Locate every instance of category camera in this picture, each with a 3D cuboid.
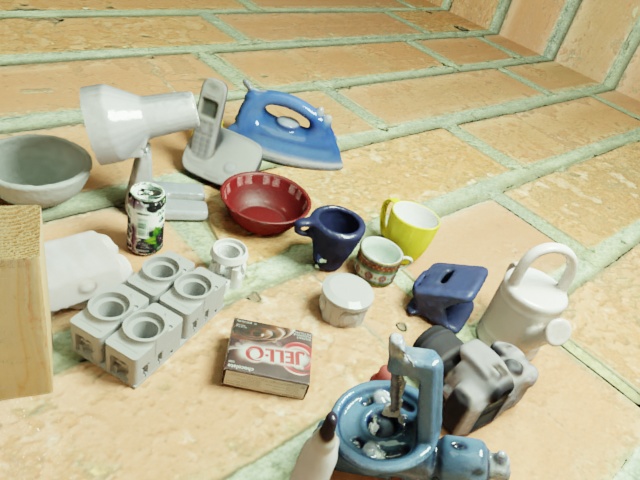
[{"bbox_3d":[0.204,0.171,0.784,0.143,0.101,0.136,-14,45,-34],"label":"camera"}]

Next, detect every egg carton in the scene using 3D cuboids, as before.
[{"bbox_3d":[-0.336,0.047,0.774,0.151,0.069,0.107,-20,49,-39],"label":"egg carton"}]

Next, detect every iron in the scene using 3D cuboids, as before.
[{"bbox_3d":[-0.060,-0.243,1.205,0.258,0.141,0.118,15,36,-1],"label":"iron"}]

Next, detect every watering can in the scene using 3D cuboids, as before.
[{"bbox_3d":[0.321,0.090,0.857,0.101,0.194,0.172,-6,41,-27],"label":"watering can"}]

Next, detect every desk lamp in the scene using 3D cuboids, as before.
[{"bbox_3d":[-0.279,-0.146,0.930,0.204,0.213,0.117,0,38,-20],"label":"desk lamp"}]

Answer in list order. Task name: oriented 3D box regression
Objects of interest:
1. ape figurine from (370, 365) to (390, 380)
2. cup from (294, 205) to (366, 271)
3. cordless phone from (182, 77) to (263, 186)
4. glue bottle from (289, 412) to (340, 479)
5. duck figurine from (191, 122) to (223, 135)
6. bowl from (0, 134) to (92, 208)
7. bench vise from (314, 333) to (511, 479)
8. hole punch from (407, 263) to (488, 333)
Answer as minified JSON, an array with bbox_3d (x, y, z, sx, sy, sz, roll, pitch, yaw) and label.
[{"bbox_3d":[0.081,0.192,0.717,0.078,0.092,0.076,10,36,-8],"label":"ape figurine"},{"bbox_3d":[0.009,0.003,0.941,0.118,0.095,0.091,1,38,-19],"label":"cup"},{"bbox_3d":[-0.174,-0.195,1.061,0.147,0.185,0.094,22,36,9],"label":"cordless phone"},{"bbox_3d":[-0.006,0.226,0.569,0.037,0.173,0.078,21,36,9],"label":"glue bottle"},{"bbox_3d":[-0.225,-0.237,1.184,0.077,0.086,0.104,12,36,-5],"label":"duck figurine"},{"bbox_3d":[-0.455,-0.100,0.922,0.167,0.075,0.167,10,36,-7],"label":"bowl"},{"bbox_3d":[0.109,0.191,0.620,0.207,0.220,0.121,7,36,-11],"label":"bench vise"},{"bbox_3d":[0.204,0.078,0.917,0.101,0.091,0.109,28,37,17],"label":"hole punch"}]
